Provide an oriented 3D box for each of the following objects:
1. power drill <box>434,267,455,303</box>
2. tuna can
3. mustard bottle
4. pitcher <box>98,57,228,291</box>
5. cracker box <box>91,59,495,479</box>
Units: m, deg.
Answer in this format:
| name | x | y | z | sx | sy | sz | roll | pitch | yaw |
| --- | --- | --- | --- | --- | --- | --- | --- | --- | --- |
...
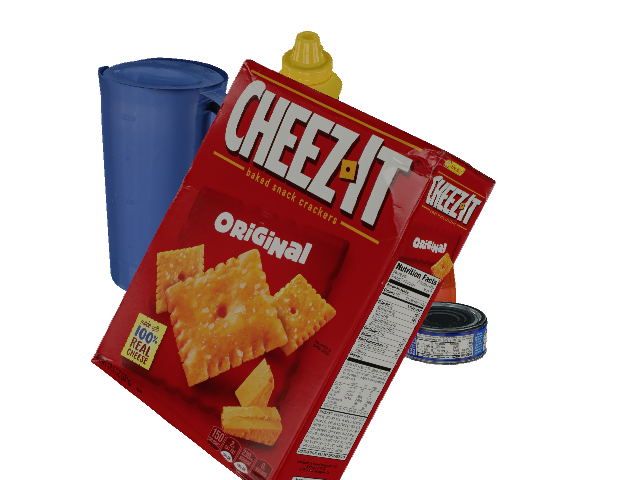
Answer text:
| name | x | y | z | sx | sy | sz | roll | pitch | yaw |
| --- | --- | --- | --- | --- | --- | --- | --- | --- | --- |
| power drill | 0.062 | 0.059 | 1.239 | 0.187 | 0.057 | 0.184 | 1 | 28 | 5 |
| tuna can | 0.113 | 0.085 | 0.996 | 0.086 | 0.034 | 0.086 | 0 | 15 | 0 |
| mustard bottle | -0.013 | -0.088 | 0.902 | 0.058 | 0.192 | 0.096 | 9 | 41 | 9 |
| pitcher | -0.161 | -0.064 | 1.131 | 0.145 | 0.243 | 0.149 | 0 | 23 | -10 |
| cracker box | -0.023 | 0.021 | 0.629 | 0.164 | 0.214 | 0.072 | 30 | 5 | 36 |
